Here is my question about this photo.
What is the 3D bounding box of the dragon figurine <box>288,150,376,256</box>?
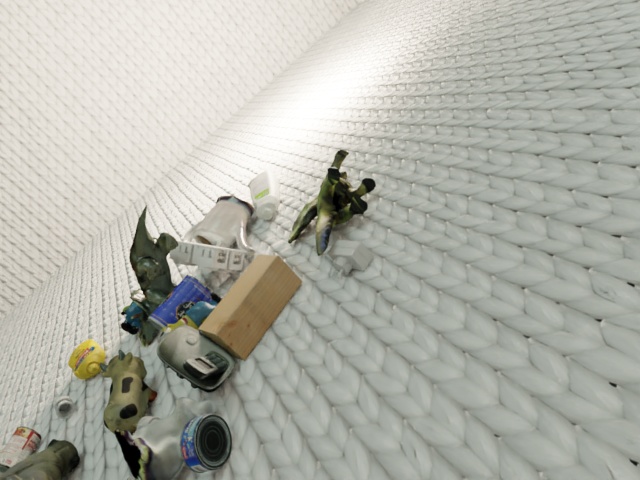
[{"bbox_3d":[0.004,-0.062,1.227,0.122,0.420,0.238,37,-45,-9],"label":"dragon figurine"}]

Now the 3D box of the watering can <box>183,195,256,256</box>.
[{"bbox_3d":[-0.270,-0.032,1.531,0.347,0.229,0.102,2,-40,39],"label":"watering can"}]

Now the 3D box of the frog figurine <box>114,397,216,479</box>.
[{"bbox_3d":[-0.259,0.351,0.915,0.160,0.123,0.136,-14,-8,-44],"label":"frog figurine"}]
